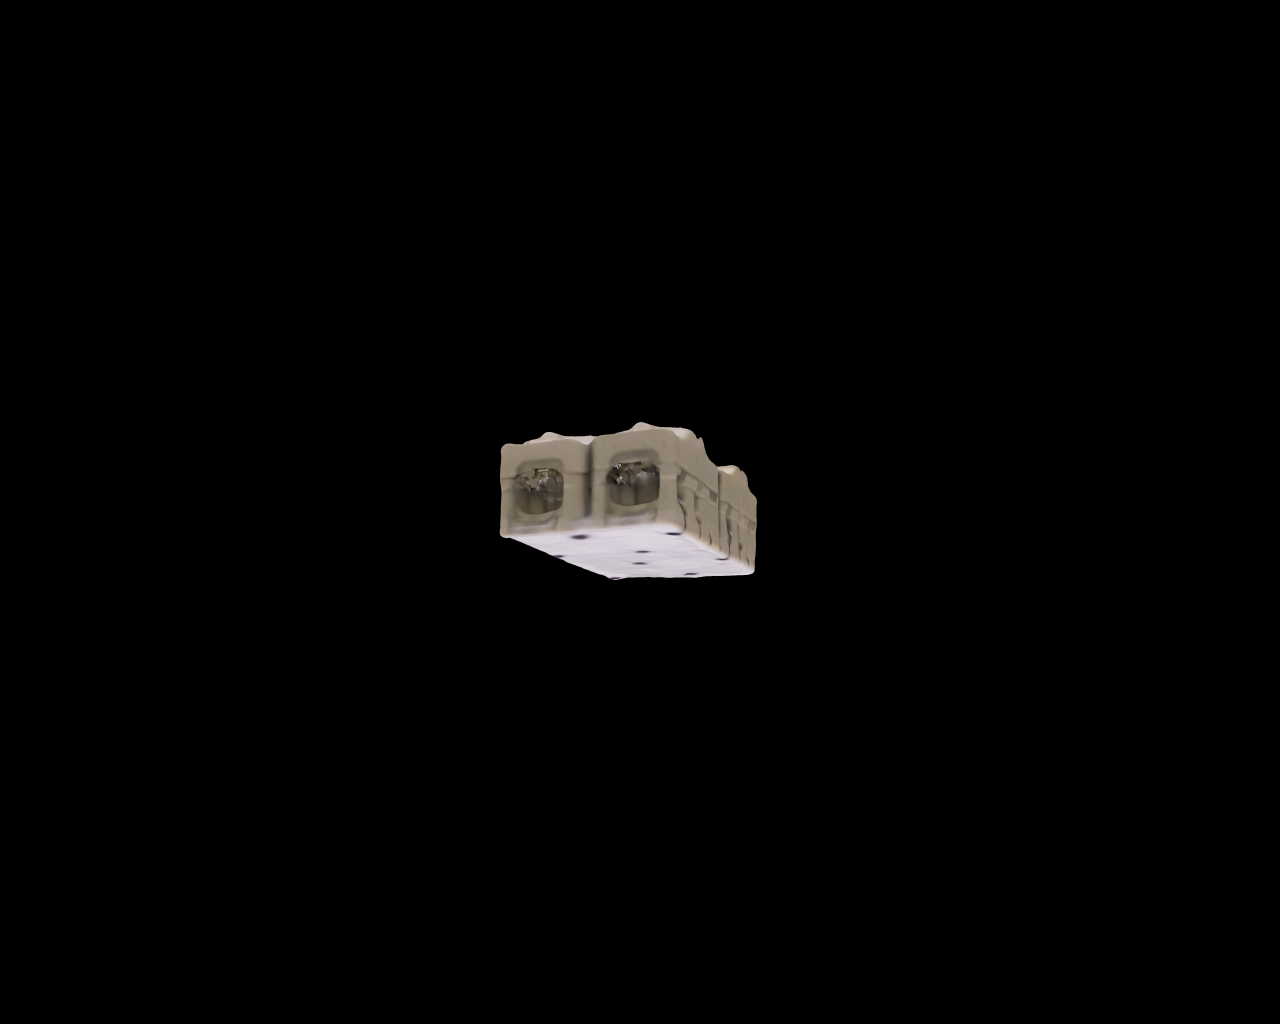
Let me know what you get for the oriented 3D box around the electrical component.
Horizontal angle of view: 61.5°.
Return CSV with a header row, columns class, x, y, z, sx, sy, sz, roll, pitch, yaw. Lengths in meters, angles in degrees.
class,x,y,z,sx,sy,sz,roll,pitch,yaw
electrical component,0.001,-0.003,0.650,0.105,0.060,0.186,-4,-12,19
